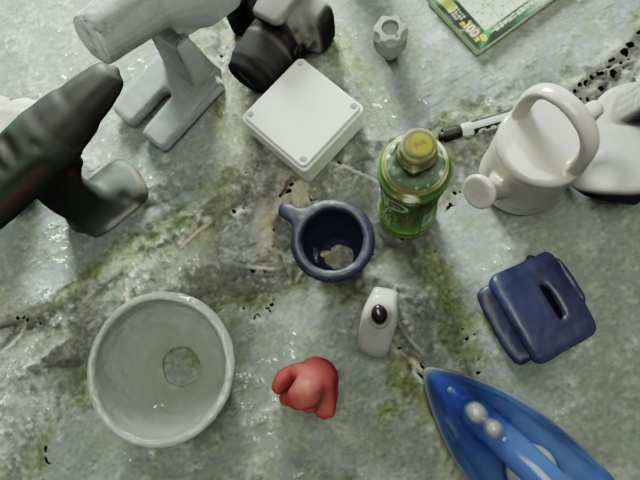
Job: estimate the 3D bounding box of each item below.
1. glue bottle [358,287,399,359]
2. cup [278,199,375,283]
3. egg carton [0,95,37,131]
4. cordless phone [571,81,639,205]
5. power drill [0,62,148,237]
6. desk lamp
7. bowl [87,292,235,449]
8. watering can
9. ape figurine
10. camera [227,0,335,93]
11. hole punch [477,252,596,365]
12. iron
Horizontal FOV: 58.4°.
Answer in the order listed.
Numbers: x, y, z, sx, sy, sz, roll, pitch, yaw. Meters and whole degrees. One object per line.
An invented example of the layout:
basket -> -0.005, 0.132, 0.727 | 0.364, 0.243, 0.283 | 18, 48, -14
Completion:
glue bottle -> 0.062, 0.081, 0.594 | 0.037, 0.173, 0.078 | 12, 79, 8
cup -> 0.006, 0.002, 0.658 | 0.117, 0.095, 0.092 | 32, 82, 11
egg carton -> -0.410, -0.114, 0.736 | 0.107, 0.069, 0.150 | 7, 78, 7
cordless phone -> 0.349, -0.124, 0.607 | 0.094, 0.185, 0.148 | 19, 80, 10
power drill -> -0.280, -0.080, 0.644 | 0.230, 0.208, 0.075 | -40, 77, -4
desk lamp -> -0.180, -0.238, 0.668 | 0.117, 0.213, 0.203 | 37, 83, 12
bowl -> -0.170, 0.146, 0.652 | 0.167, 0.075, 0.167 | -1, 77, 5
watering can -> 0.231, -0.092, 0.607 | 0.100, 0.194, 0.173 | 30, 82, 11
ape figurine -> -0.014, 0.164, 0.625 | 0.076, 0.092, 0.077 | -42, 77, -5
camera -> -0.071, -0.268, 0.722 | 0.143, 0.101, 0.137 | 30, 82, 11
hole punch -> 0.238, 0.070, 0.622 | 0.101, 0.091, 0.108 | -27, 76, -1
iron -> 0.202, 0.222, 0.566 | 0.258, 0.141, 0.119 | 43, 85, 13
